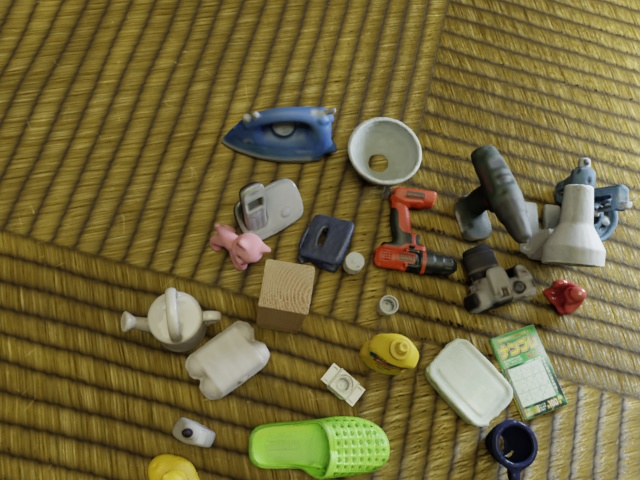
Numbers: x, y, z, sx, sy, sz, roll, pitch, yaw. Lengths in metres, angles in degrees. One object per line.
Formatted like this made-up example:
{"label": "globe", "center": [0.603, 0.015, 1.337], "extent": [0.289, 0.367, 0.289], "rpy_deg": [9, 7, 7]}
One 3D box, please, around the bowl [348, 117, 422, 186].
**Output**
{"label": "bowl", "center": [0.141, -0.189, 1.297], "extent": [0.167, 0.074, 0.167], "rpy_deg": [2, 72, -7]}

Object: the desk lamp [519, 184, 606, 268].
{"label": "desk lamp", "center": [0.511, -0.018, 1.217], "extent": [0.118, 0.213, 0.203], "rpy_deg": [6, 71, -5]}

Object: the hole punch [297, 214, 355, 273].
{"label": "hole punch", "center": [0.011, 0.004, 1.208], "extent": [0.101, 0.091, 0.109], "rpy_deg": [22, 71, 0]}

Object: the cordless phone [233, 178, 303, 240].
{"label": "cordless phone", "center": [-0.104, -0.080, 1.170], "extent": [0.148, 0.185, 0.094], "rpy_deg": [-33, 79, -16]}

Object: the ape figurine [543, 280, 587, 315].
{"label": "ape figurine", "center": [0.541, 0.121, 1.240], "extent": [0.076, 0.092, 0.078], "rpy_deg": [9, 71, -4]}

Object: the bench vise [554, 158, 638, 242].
{"label": "bench vise", "center": [0.587, -0.091, 1.248], "extent": [0.121, 0.219, 0.207], "rpy_deg": [-12, 74, -11]}

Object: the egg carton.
{"label": "egg carton", "center": [-0.179, 0.235, 1.118], "extent": [0.150, 0.069, 0.107], "rpy_deg": [-37, 80, -17]}

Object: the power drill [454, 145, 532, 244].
{"label": "power drill", "center": [0.363, -0.074, 1.218], "extent": [0.076, 0.208, 0.229], "rpy_deg": [-11, 74, -11]}

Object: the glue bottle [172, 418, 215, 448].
{"label": "glue bottle", "center": [-0.229, 0.345, 1.021], "extent": [0.078, 0.173, 0.037], "rpy_deg": [22, 71, 0]}

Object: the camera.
{"label": "camera", "center": [0.375, 0.074, 1.228], "extent": [0.143, 0.101, 0.137], "rpy_deg": [-15, 74, -12]}

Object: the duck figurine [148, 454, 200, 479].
{"label": "duck figurine", "center": [-0.266, 0.433, 1.033], "extent": [0.104, 0.086, 0.077], "rpy_deg": [37, 71, 5]}

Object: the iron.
{"label": "iron", "center": [-0.087, -0.248, 1.250], "extent": [0.258, 0.141, 0.118], "rpy_deg": [-3, 72, -9]}

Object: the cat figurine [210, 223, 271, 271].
{"label": "cat figurine", "center": [-0.165, 0.008, 1.169], "extent": [0.127, 0.117, 0.067], "rpy_deg": [36, 71, 5]}

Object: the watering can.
{"label": "watering can", "center": [-0.276, 0.150, 1.067], "extent": [0.173, 0.194, 0.101], "rpy_deg": [-26, 77, -15]}

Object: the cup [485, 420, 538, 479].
{"label": "cup", "center": [0.364, 0.414, 1.119], "extent": [0.092, 0.095, 0.118], "rpy_deg": [5, 71, -6]}
